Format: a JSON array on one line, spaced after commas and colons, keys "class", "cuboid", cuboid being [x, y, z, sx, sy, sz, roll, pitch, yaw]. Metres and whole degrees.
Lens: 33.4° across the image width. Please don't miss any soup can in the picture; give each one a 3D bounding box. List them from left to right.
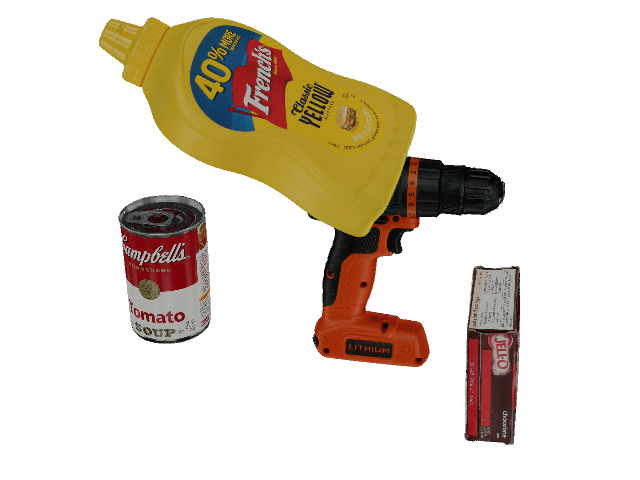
[{"class": "soup can", "cuboid": [-0.124, 0.023, 0.861, 0.068, 0.102, 0.068, 0, 29, 0]}]

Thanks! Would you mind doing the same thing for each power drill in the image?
[{"class": "power drill", "cuboid": [0.065, 0.016, 0.951, 0.184, 0.188, 0.057, 5, 18, 10]}]

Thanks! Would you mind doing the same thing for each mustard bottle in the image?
[{"class": "mustard bottle", "cuboid": [-0.041, -0.081, 0.637, 0.191, 0.096, 0.058, 25, -36, -6]}]

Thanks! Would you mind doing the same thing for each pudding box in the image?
[{"class": "pudding box", "cuboid": [0.126, 0.080, 0.775, 0.039, 0.090, 0.113, 2, 23, 9]}]
